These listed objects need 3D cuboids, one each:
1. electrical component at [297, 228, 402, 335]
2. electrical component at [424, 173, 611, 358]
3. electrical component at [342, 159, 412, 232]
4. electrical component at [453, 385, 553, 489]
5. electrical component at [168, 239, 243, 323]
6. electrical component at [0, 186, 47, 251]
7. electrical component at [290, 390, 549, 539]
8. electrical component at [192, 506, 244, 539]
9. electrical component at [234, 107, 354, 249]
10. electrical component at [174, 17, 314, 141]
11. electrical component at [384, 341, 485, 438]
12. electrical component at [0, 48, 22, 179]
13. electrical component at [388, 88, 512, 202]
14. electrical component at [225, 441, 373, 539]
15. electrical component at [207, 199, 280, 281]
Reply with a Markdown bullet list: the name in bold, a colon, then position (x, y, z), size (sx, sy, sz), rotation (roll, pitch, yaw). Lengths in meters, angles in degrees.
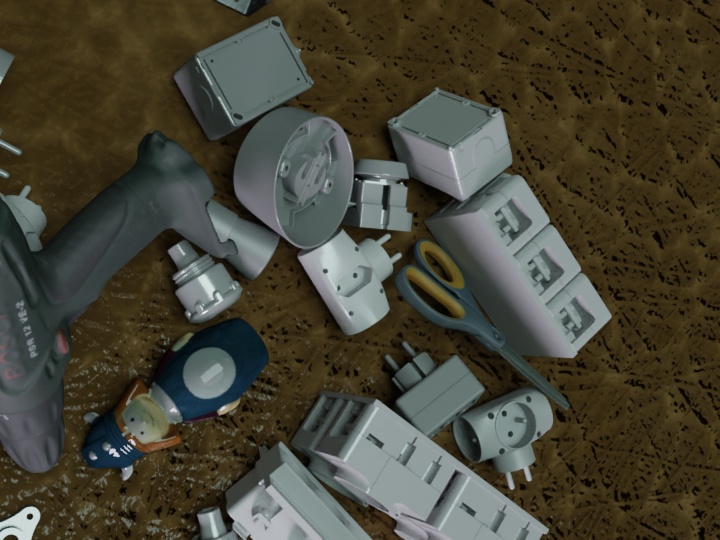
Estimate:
- **electrical component**: position (0.000, 0.000, 0.881), size (0.079, 0.043, 0.077), rotation (-36, 103, -23)
- **electrical component**: position (0.137, -0.003, 0.920), size (0.062, 0.089, 0.150), rotation (-40, 104, -21)
- **electrical component**: position (0.015, -0.062, 0.891), size (0.066, 0.048, 0.055), rotation (4, 93, -25)
- **electrical component**: position (0.129, 0.150, 0.934), size (0.077, 0.044, 0.079), rotation (-20, 96, -24)
- **electrical component**: position (-0.124, 0.007, 0.824), size (0.048, 0.048, 0.062), rotation (-33, 92, -23)
- **electrical component**: position (-0.247, -0.026, 0.758), size (0.077, 0.043, 0.079), rotation (73, 25, -43)
- **electrical component**: position (0.043, 0.176, 0.859), size (0.186, 0.105, 0.060), rotation (39, 73, -19)
- **electrical component**: position (-0.109, 0.213, 0.821), size (0.043, 0.043, 0.062), rotation (-14, 92, -25)
- **electrical component**: position (-0.048, -0.074, 0.834), size (0.099, 0.064, 0.099), rotation (-33, 138, -36)
- **electrical component**: position (-0.088, -0.151, 0.841), size (0.096, 0.061, 0.061), rotation (-34, 99, -29)
- **electrical component**: position (0.053, 0.095, 0.898), size (0.066, 0.047, 0.076), rotation (-36, 77, -14)
- **electrical component**: position (-0.275, -0.091, 0.752), size (0.074, 0.052, 0.138), rotation (29, 76, -21)
- **electrical component**: position (0.072, -0.105, 0.901), size (0.062, 0.096, 0.061), rotation (-37, 131, -22)
- **electrical component**: position (-0.045, 0.203, 0.839), size (0.063, 0.078, 0.121), rotation (-40, 105, 2)
- **electrical component**: position (-0.101, -0.026, 0.838), size (0.065, 0.044, 0.044), rotation (31, 75, -15)
